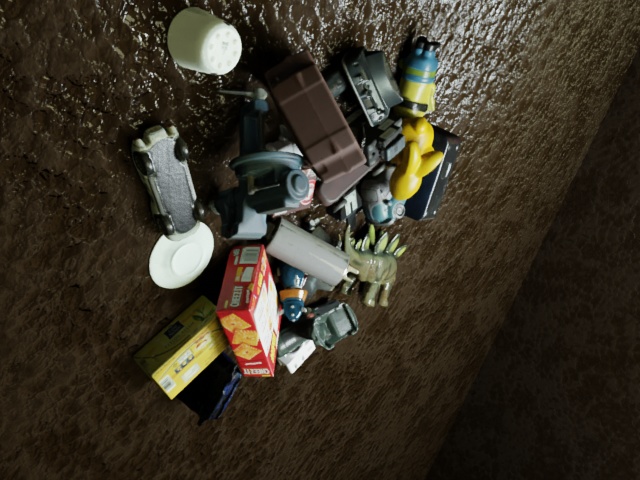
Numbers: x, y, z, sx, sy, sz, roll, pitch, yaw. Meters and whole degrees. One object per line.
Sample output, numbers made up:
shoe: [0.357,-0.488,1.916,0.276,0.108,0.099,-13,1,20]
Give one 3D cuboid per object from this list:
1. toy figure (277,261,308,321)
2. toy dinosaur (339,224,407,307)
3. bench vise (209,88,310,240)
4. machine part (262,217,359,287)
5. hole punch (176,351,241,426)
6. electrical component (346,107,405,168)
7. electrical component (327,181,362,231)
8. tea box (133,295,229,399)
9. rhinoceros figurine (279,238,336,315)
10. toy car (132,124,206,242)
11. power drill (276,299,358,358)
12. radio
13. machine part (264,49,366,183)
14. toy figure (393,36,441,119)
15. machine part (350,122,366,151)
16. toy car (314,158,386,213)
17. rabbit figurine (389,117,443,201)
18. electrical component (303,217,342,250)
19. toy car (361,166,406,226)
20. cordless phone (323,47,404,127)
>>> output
toy figure: [-0.055,0.095,1.135,0.057,0.064,0.154,19,65,-55]
toy dinosaur: [0.129,0.062,1.362,0.198,0.105,0.471,-69,158,0]
bench vise: [-0.108,-0.125,0.887,0.129,0.224,0.240,-1,83,-34]
machine part: [-0.029,0.025,1.082,0.243,0.079,0.079,28,92,-19]
hole punch: [-0.218,0.287,1.084,0.142,0.116,0.092,-59,154,0]
electrical component: [0.104,-0.212,1.100,0.115,0.134,0.058,-42,145,-23]
electrical component: [0.056,-0.080,1.214,0.075,0.048,0.119,-41,142,-25]
tea box: [-0.250,0.200,1.009,0.169,0.068,0.098,-43,143,-26]
rhinoceros figurine: [-0.022,0.078,1.218,0.190,0.073,0.112,-50,134,-12]
toy car: [-0.233,-0.084,0.832,0.073,0.056,0.201,-31,136,-27]
power drill: [0.000,0.189,1.236,0.232,0.207,0.086,-27,99,-29]
radio: [0.249,-0.167,1.323,0.073,0.131,0.229,-12,123,-46]
machine part: [-0.005,-0.197,0.885,0.087,0.201,0.201,-28,-173,7]
toy figure: [0.210,-0.348,1.185,0.089,0.082,0.180,-17,133,-32]
machine part: [0.019,-0.190,1.031,0.039,0.139,0.084,-88,172,-52]
toy car: [0.061,-0.142,1.146,0.089,0.053,0.202,50,62,-7]
rabbit figurine: [0.203,-0.172,1.180,0.122,0.162,0.173,17,80,-18]
electrical component: [-0.002,-0.002,1.157,0.078,0.102,0.045,-37,176,-39]
toy car: [0.151,-0.119,1.265,0.102,0.109,0.161,40,72,-38]
cordless phone: [0.054,-0.268,1.027,0.184,0.089,0.146,-38,119,-15]
